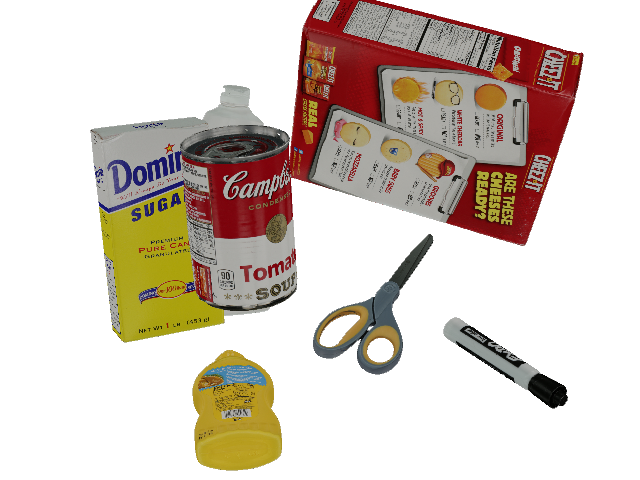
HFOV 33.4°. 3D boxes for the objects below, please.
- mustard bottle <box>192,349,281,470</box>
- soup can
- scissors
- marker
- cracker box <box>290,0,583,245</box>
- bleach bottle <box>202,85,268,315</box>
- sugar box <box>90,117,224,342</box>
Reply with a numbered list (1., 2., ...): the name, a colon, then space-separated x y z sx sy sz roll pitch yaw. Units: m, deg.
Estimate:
1. mustard bottle: -0.101 0.187 1.249 0.096 0.058 0.191 -5 28 -6
2. soup can: -0.051 -0.015 0.675 0.068 0.102 0.068 -3 22 1
3. scissors: 0.079 0.067 1.084 0.201 0.016 0.096 -34 56 -29
4. marker: 0.139 0.092 0.807 0.020 0.020 0.121 0 22 -38
5. cracker box: 0.088 -0.100 0.873 0.214 0.072 0.164 16 -42 8
6. bleach bottle: -0.096 -0.045 1.181 0.102 0.251 0.068 -3 19 -31
7. sugar box: -0.135 -0.010 0.895 0.093 0.176 0.048 -10 19 -22
